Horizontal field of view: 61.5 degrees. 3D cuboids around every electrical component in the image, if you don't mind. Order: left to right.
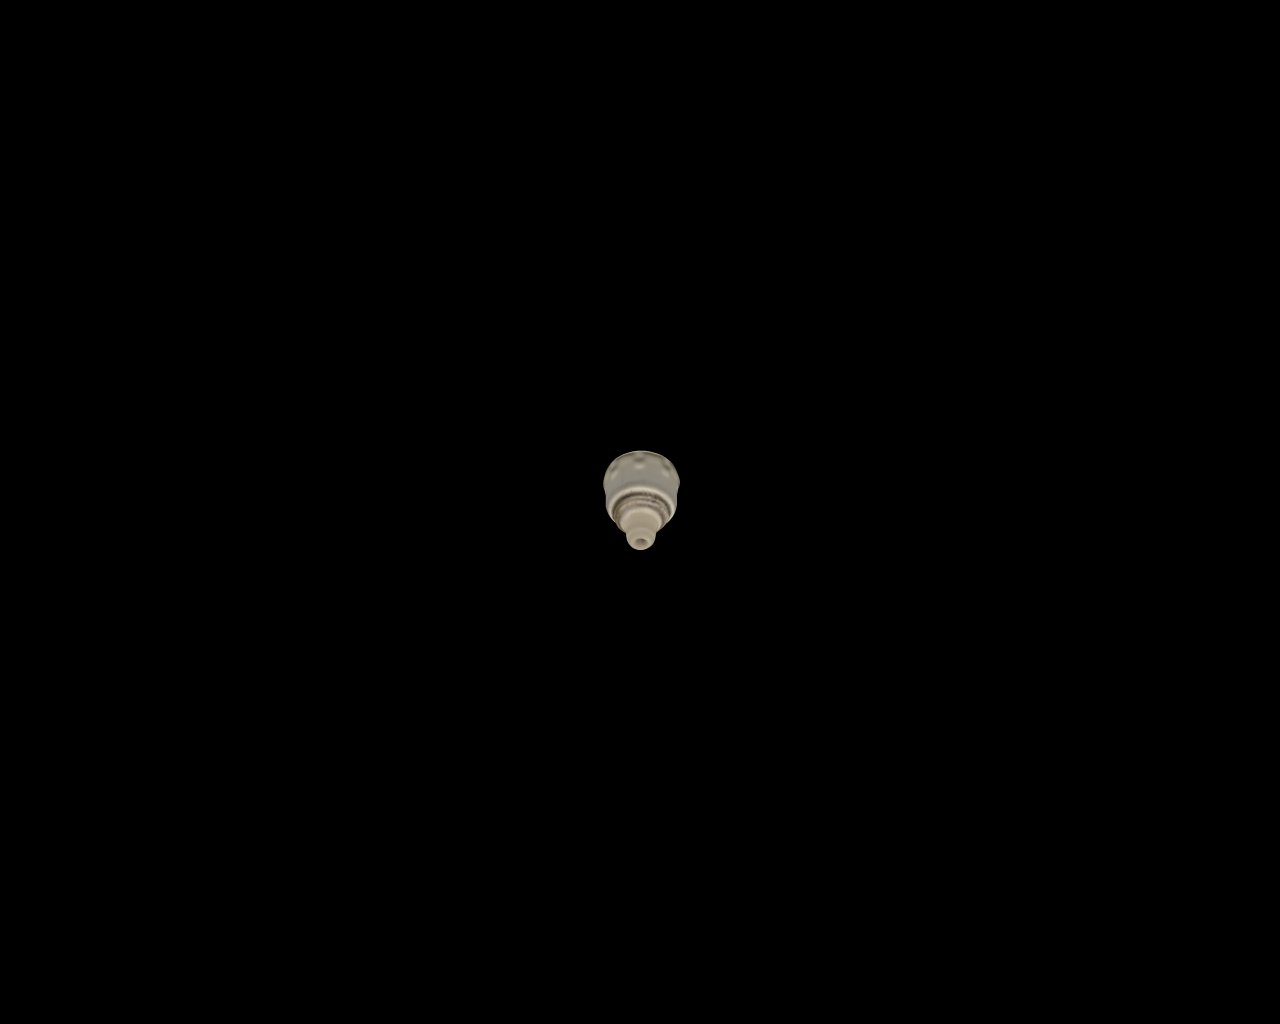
[{"bbox_3d":[0.001,-0.003,0.650,0.048,0.062,0.048,0,-44,0],"label":"electrical component"}]
